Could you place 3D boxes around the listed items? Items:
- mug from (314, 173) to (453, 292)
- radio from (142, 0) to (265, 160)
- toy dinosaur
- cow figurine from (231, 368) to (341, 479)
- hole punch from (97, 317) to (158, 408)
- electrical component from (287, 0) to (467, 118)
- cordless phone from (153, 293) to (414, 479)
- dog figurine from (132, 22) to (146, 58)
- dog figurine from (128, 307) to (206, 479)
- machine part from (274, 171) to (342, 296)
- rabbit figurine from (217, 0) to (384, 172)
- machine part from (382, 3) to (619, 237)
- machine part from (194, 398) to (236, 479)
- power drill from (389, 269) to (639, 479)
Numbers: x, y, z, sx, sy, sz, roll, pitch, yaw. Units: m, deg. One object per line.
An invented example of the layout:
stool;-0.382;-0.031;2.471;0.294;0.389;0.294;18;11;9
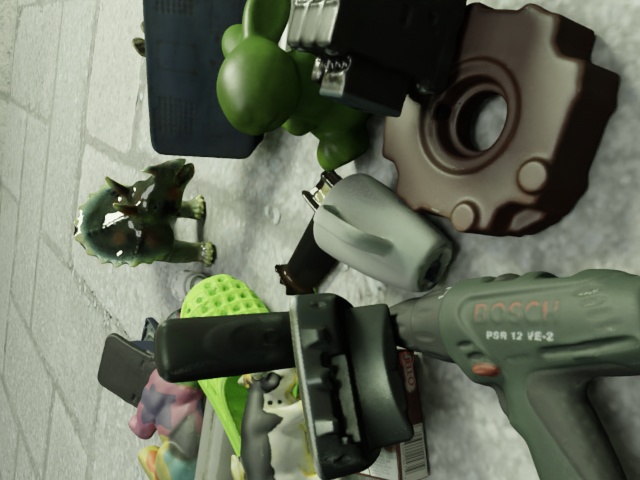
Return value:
mug;0.052;-0.004;0.456;0.107;0.109;0.080;33;99;34
radio;-0.127;-0.210;0.617;0.073;0.131;0.229;-78;-5;-62
toy dinosaur;-0.292;-0.019;0.797;0.405;0.192;0.131;-7;82;49
cow figurine;-0.044;0.173;0.520;0.068;0.098;0.167;123;137;-60
hole punch;-0.281;0.201;0.871;0.116;0.092;0.142;30;112;15
electrical component;0.044;-0.158;0.378;0.058;0.115;0.134;28;107;53
cordless phone;-0.031;0.115;0.418;0.089;0.184;0.146;-37;58;57
dog figurine;-0.130;-0.286;0.712;0.190;0.121;0.172;-33;35;14
dog figurine;-0.164;0.195;0.703;0.192;0.108;0.219;45;119;42
machine part;-0.001;-0.002;0.568;0.084;0.039;0.138;44;119;32
rabbit figurine;-0.020;-0.146;0.469;0.121;0.170;0.159;-36;79;41
machine part;0.123;-0.090;0.406;0.179;0.056;0.179;-6;82;50
machine part;-0.108;0.267;0.636;0.079;0.079;0.243;-3;78;50
power drill;0.139;0.124;0.370;0.232;0.086;0.207;-27;61;49
